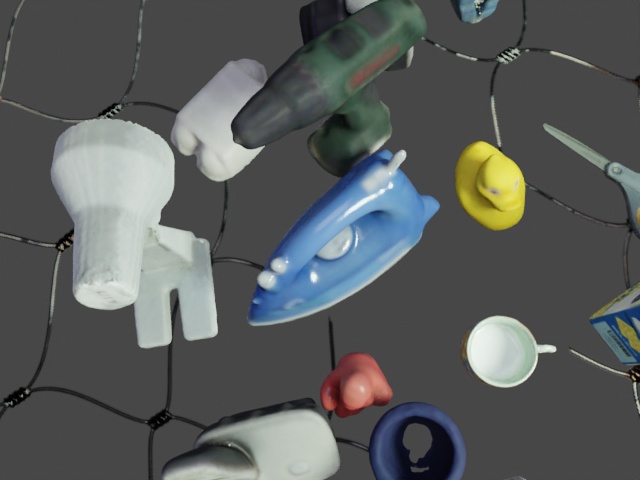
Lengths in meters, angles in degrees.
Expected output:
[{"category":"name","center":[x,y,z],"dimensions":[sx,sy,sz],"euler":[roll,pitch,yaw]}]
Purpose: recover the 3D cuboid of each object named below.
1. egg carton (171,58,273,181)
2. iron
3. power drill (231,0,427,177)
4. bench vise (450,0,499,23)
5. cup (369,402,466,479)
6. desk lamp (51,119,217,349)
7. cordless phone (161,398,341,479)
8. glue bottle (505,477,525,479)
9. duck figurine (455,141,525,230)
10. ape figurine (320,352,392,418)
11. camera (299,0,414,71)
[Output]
[{"category":"egg carton","center":[-0.105,-0.148,0.708],"dimensions":[0.107,0.069,0.150],"euler":[42,86,15]},{"category":"iron","center":[0.006,0.002,0.620],"dimensions":[0.258,0.141,0.118],"euler":[-41,75,-2]},{"category":"power drill","center":[0.018,-0.148,0.618],"dimensions":[0.230,0.208,0.075],"euler":[-44,75,-3]},{"category":"bench vise","center":[0.224,-0.338,0.626],"dimensions":[0.207,0.220,0.121],"euler":[-39,75,-2]},{"category":"cup","center":[0.091,0.222,0.582],"dimensions":[0.091,0.095,0.118],"euler":[32,84,14]},{"category":"desk lamp","center":[-0.193,0.003,0.612],"dimensions":[0.118,0.214,0.203],"euler":[-12,76,6]},{"category":"cordless phone","center":[-0.062,0.213,0.559],"dimensions":[0.147,0.185,0.094],"euler":[-18,75,4]},{"category":"glue bottle","center":[0.172,0.257,0.522],"dimensions":[0.078,0.173,0.037],"euler":[-21,75,3]},{"category":"duck figurine","center":[0.193,-0.068,0.638],"dimensions":[0.077,0.086,0.104],"euler":[-21,75,3]},{"category":"ape figurine","center":[0.038,0.157,0.606],"dimensions":[0.077,0.092,0.076],"euler":[13,79,11]},{"category":"camera","center":[0.043,-0.286,0.702],"dimensions":[0.136,0.101,0.143],"euler":[-7,76,7]}]
